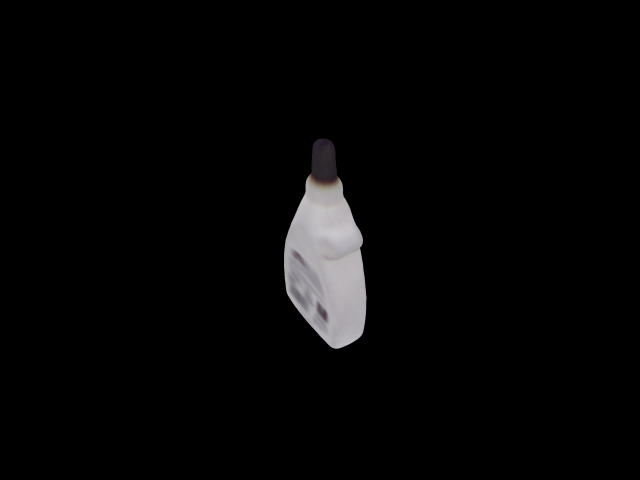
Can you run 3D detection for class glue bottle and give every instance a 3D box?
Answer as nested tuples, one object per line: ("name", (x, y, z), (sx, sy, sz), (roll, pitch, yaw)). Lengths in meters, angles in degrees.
("glue bottle", (0.004, 0.001, 0.400), (0.037, 0.173, 0.078), (-27, 53, -22))
